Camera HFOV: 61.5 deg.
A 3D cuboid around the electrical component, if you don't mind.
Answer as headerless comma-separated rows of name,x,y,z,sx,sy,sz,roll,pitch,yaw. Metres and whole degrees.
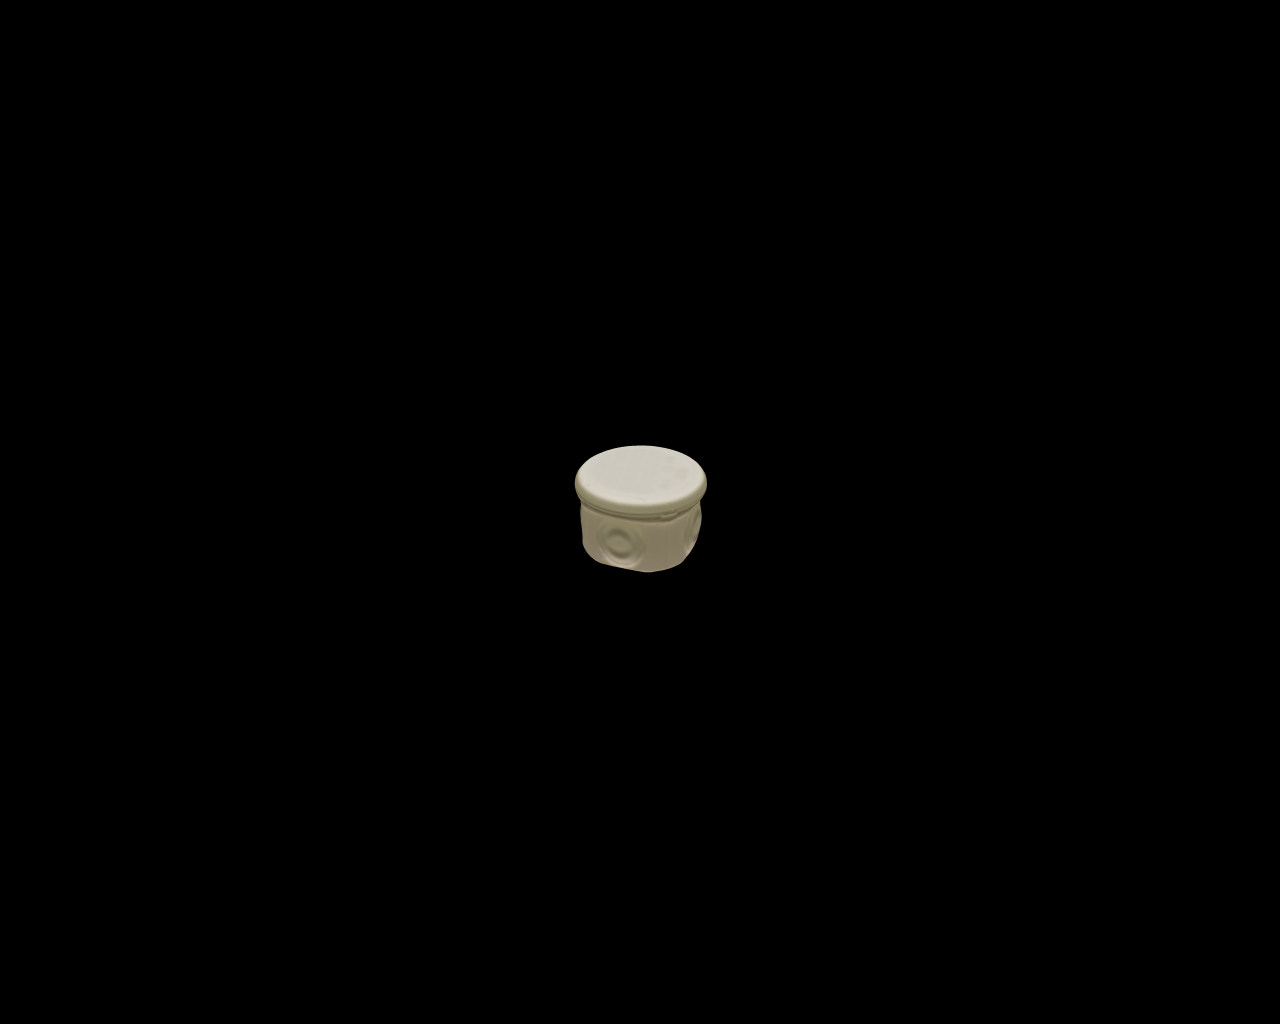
electrical component,0.001,-0.003,0.650,0.080,0.050,0.080,0,30,0
